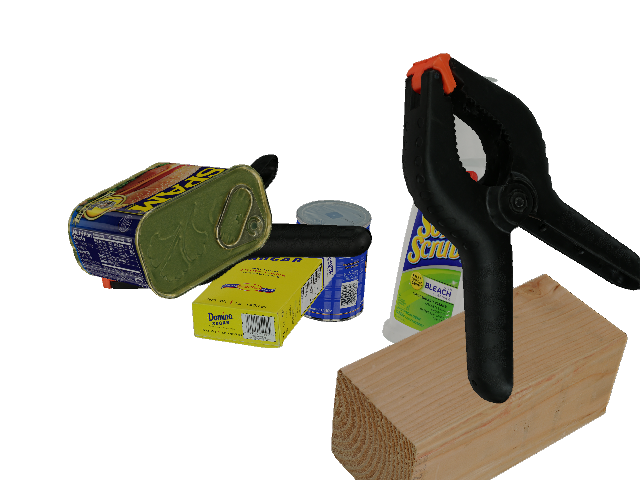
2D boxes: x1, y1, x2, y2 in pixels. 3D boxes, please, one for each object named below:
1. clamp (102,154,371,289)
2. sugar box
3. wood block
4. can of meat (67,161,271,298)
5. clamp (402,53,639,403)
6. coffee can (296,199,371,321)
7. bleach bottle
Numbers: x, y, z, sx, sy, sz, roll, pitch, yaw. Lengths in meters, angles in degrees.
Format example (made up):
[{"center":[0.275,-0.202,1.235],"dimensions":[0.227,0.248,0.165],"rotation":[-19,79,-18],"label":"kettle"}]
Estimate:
[{"center":[-0.085,-0.011,0.883],"dimensions":[0.209,0.036,0.165],"rotation":[-16,35,-19],"label":"clamp"},{"center":[-0.054,0.047,1.099],"dimensions":[0.093,0.048,0.176],"rotation":[7,27,17],"label":"sugar box"},{"center":[0.118,0.115,0.800],"dimensions":[0.205,0.090,0.091],"rotation":[-21,43,-29],"label":"wood block"},{"center":[-0.096,-0.011,0.673],"dimensions":[0.084,0.057,0.101],"rotation":[9,31,45],"label":"can of meat"},{"center":[0.085,-0.008,0.533],"dimensions":[0.120,0.171,0.039],"rotation":[-44,13,-27],"label":"clamp"},{"center":[0.014,0.027,1.478],"dimensions":[0.103,0.140,0.103],"rotation":[3,24,-1],"label":"coffee can"},{"center":[0.118,-0.020,0.945],"dimensions":[0.067,0.251,0.103],"rotation":[-11,23,-42],"label":"bleach bottle"}]
